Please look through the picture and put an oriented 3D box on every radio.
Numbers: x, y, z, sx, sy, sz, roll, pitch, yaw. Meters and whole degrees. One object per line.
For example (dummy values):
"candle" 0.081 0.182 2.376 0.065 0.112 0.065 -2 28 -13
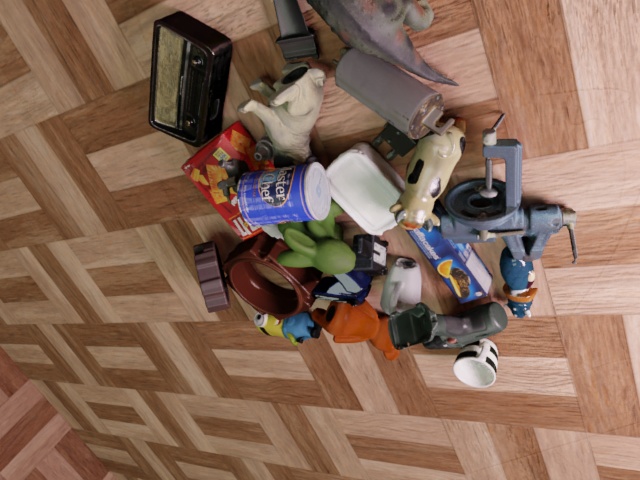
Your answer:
"radio" -0.251 -0.298 1.029 0.131 0.073 0.229 28 134 8

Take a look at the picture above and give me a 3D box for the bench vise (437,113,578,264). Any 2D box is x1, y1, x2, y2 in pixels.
"bench vise" 0.298 -0.069 0.860 0.224 0.129 0.240 6 132 25

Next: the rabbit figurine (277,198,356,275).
"rabbit figurine" -0.002 -0.003 1.024 0.170 0.159 0.121 56 144 43

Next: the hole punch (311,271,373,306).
"hole punch" 0.051 0.071 1.115 0.116 0.142 0.092 10 106 14

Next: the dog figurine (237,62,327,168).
"dog figurine" -0.031 -0.207 0.971 0.172 0.121 0.190 -4 136 38

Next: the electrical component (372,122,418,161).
"electrical component" 0.137 -0.180 0.932 0.063 0.021 0.094 45 135 -7

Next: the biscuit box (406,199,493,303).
"biscuit box" 0.241 0.022 1.005 0.063 0.059 0.202 -26 108 41

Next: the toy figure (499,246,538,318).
"toy figure" 0.364 0.079 0.979 0.058 0.064 0.154 -22 124 -1

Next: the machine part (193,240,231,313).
"machine part" -0.258 0.087 1.277 0.056 0.179 0.179 -13 126 -8

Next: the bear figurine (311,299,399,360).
"bear figurine" 0.100 0.179 1.196 0.196 0.132 0.120 20 102 -24

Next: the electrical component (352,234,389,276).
"electrical component" 0.090 0.027 1.049 0.048 0.119 0.075 -6 77 33

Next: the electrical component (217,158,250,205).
"electrical component" -0.157 -0.110 1.016 0.045 0.102 0.078 -28 87 19

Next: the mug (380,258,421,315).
"mug" 0.162 0.096 1.085 0.081 0.109 0.107 16 117 25

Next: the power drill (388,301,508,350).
"power drill" 0.233 0.179 1.057 0.207 0.086 0.232 15 150 -35

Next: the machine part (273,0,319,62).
"machine part" -0.048 -0.364 0.884 0.084 0.039 0.138 9 131 32

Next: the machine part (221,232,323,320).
"machine part" -0.110 0.085 1.230 0.201 0.087 0.201 47 138 -15

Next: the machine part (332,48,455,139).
"machine part" 0.104 -0.230 0.832 0.243 0.079 0.079 44 140 27

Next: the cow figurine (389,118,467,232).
"cow figurine" 0.176 -0.098 0.880 0.085 0.127 0.194 20 124 1

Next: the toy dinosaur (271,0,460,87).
"toy dinosaur" 0.038 -0.336 0.748 0.405 0.192 0.131 40 137 -2

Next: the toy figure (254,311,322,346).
"toy figure" -0.082 0.210 1.332 0.180 0.082 0.089 9 126 22
